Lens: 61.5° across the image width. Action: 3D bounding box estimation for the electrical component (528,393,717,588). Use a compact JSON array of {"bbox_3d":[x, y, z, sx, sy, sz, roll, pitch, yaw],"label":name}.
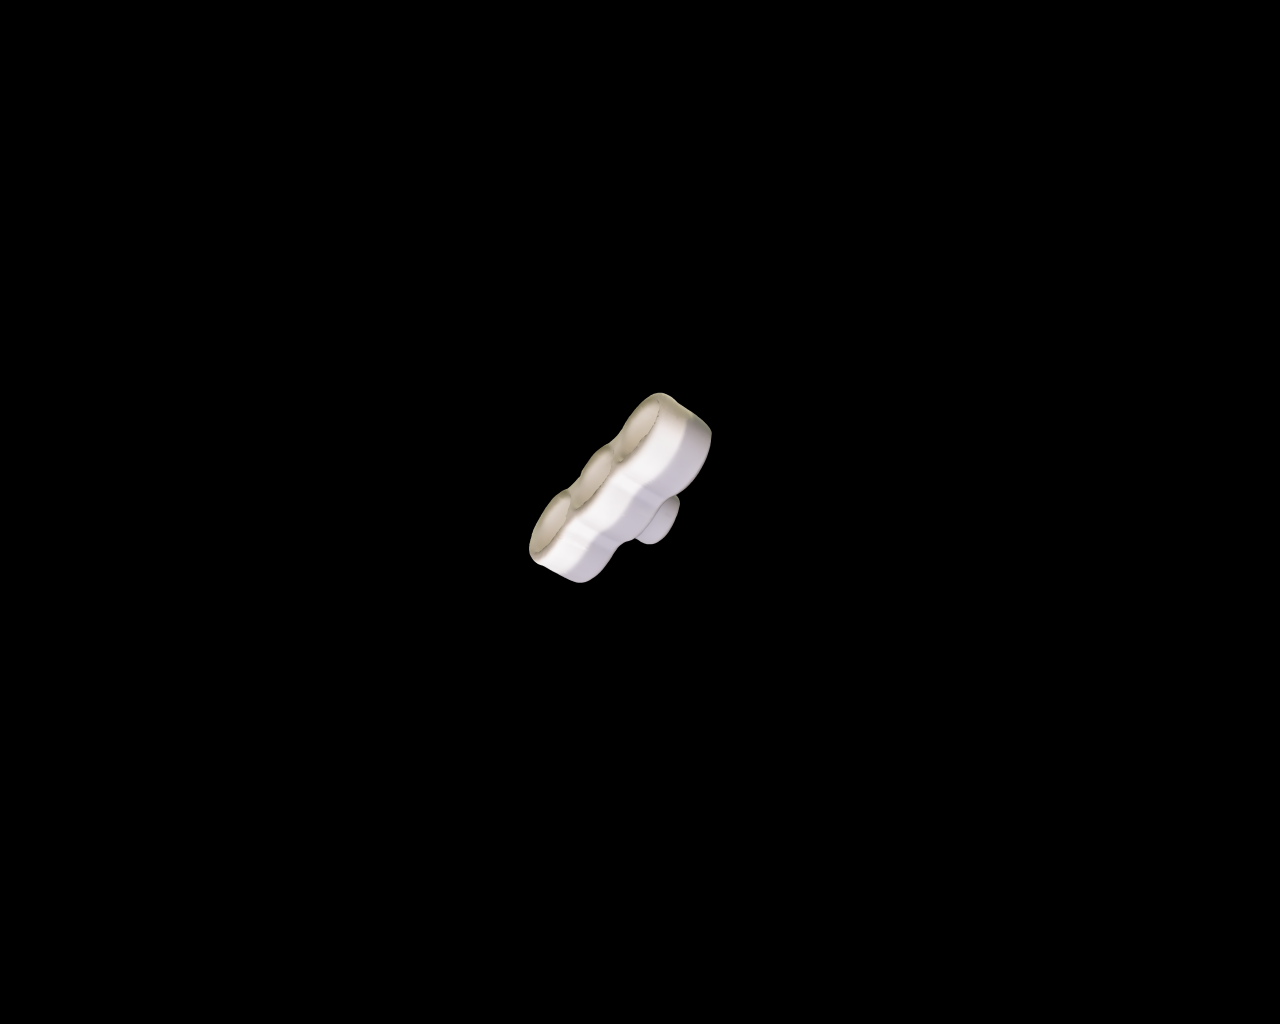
[{"bbox_3d":[0.001,-0.003,0.650,0.073,0.138,0.052,32,32,-22],"label":"electrical component"}]
